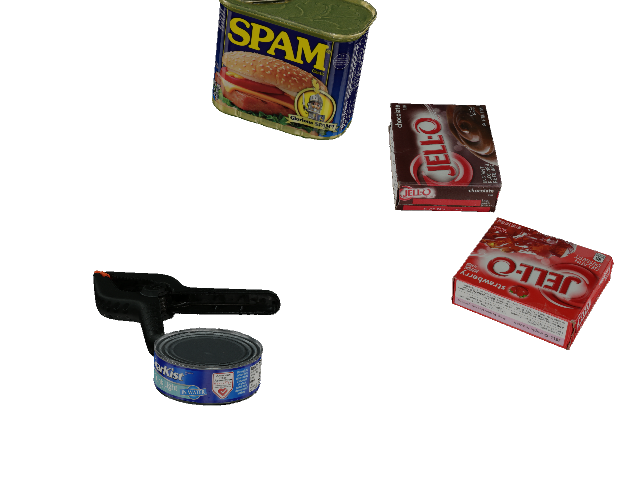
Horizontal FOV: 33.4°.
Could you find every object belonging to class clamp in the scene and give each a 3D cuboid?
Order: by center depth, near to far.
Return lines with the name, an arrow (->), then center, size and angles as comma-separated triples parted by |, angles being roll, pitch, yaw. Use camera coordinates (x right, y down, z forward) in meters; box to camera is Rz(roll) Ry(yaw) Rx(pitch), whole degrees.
clamp -> -0.170, 0.067, 1.090 | 0.210, 0.036, 0.164 | 11, 20, 33

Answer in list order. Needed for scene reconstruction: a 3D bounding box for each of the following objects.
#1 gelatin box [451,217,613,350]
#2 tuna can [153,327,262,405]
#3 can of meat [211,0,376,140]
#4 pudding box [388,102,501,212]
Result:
gelatin box -> 0.146, 0.027, 0.734 | 0.089, 0.030, 0.073 | 21, 47, 24
tuna can -> -0.089, 0.099, 0.843 | 0.086, 0.034, 0.086 | 4, 15, -1
can of meat -> -0.021, -0.121, 0.709 | 0.102, 0.084, 0.057 | 19, 39, 11
pudding box -> 0.108, -0.075, 0.954 | 0.090, 0.039, 0.113 | 1, 44, -3
